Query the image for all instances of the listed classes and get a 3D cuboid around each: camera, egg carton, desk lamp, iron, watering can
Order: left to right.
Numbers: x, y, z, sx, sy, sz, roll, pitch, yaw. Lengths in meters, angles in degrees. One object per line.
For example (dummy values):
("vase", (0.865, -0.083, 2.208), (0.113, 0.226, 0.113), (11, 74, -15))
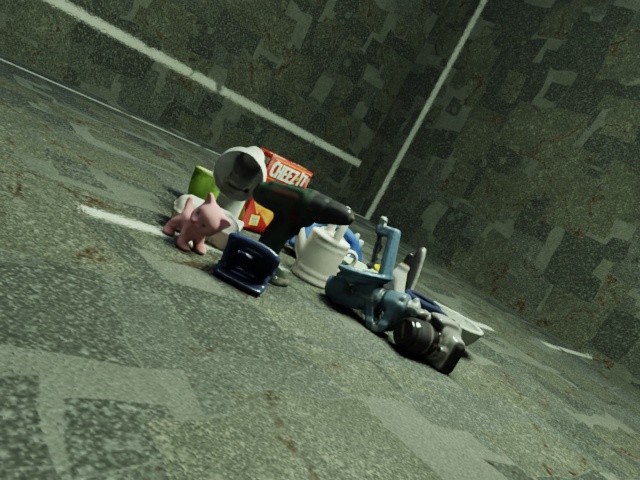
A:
("egg carton", (-0.243, -0.039, 1.214), (0.151, 0.069, 0.107), (25, 9, -20))
("desk lamp", (-0.202, -0.126, 1.373), (0.118, 0.213, 0.203), (27, 8, -6))
("watering can", (0.013, 0.005, 1.337), (0.173, 0.194, 0.100), (22, 10, -36))
("iron", (0.035, 0.010, 1.563), (0.259, 0.141, 0.118), (24, 9, -23))
("camera", (0.216, 0.191, 1.190), (0.137, 0.101, 0.142), (23, 10, -31))

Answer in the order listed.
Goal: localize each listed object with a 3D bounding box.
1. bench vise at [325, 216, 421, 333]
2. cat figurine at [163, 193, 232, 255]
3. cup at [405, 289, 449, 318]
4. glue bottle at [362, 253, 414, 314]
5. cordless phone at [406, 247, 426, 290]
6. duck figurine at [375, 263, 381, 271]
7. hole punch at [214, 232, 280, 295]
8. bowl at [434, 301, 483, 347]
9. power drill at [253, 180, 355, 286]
("bench vise", (0.137, 0.074, 1.229), (0.207, 0.219, 0.122), (29, 8, 10))
("cat figurine", (-0.229, -0.039, 1.090), (0.067, 0.118, 0.127), (19, 12, -48))
("cup", (0.227, 0.180, 1.311), (0.117, 0.095, 0.092), (32, 9, 28))
("glue bottle", (0.163, 0.105, 1.288), (0.077, 0.173, 0.037), (33, 10, 34))
("cordless phone", (0.240, 0.104, 1.503), (0.094, 0.185, 0.148), (29, 8, 7))
("duck figurine", (0.174, 0.107, 1.619), (0.078, 0.086, 0.104), (23, 10, -31))
("hole punch", (-0.129, 0.036, 1.051), (0.108, 0.091, 0.101), (28, 8, -1))
("bowl", (0.316, 0.220, 1.429), (0.167, 0.075, 0.167), (27, 8, -4))
("power drill", (-0.062, -0.016, 1.178), (0.229, 0.208, 0.076), (32, 9, 25))
